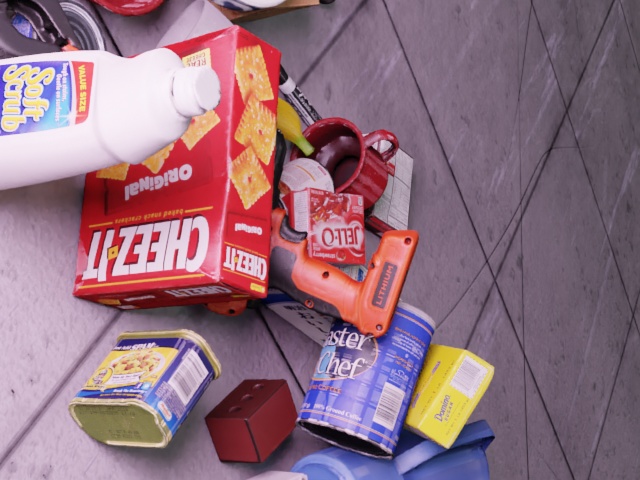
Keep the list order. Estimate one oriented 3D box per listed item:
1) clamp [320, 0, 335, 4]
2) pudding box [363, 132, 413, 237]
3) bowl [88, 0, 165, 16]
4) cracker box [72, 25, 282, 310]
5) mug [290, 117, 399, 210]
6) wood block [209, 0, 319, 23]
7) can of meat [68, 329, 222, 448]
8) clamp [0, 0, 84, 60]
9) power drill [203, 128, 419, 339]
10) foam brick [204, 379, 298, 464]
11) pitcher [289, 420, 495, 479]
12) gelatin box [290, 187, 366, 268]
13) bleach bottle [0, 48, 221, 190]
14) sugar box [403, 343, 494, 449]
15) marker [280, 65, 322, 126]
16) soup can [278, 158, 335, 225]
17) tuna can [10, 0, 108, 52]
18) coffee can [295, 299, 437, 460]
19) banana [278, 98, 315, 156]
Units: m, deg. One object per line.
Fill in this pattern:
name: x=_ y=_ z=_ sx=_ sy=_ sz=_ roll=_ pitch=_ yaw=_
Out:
clamp: x=-0.032 y=-0.387 z=1.203 sx=0.209 sy=0.036 sz=0.164 roll=36 pitch=55 yaw=-50
pudding box: x=0.077 y=-0.065 z=1.319 sx=0.089 sy=0.039 sz=0.113 roll=31 pitch=62 yaw=-52
bowl: x=-0.193 y=-0.267 z=0.913 sx=0.161 sy=0.055 sz=0.162 roll=14 pitch=73 yaw=-56
cracker box: x=-0.120 y=-0.056 z=0.892 sx=0.072 sy=0.164 sz=0.213 roll=23 pitch=66 yaw=-51
mug: x=0.035 y=-0.086 z=1.192 sx=0.081 sy=0.117 sz=0.093 roll=31 pitch=31 yaw=-57
wood block: x=-0.078 y=-0.329 z=1.073 sx=0.090 sy=0.090 sz=0.206 roll=-25 pitch=106 yaw=-57
can of meat: x=-0.146 y=0.123 z=0.882 sx=0.083 sy=0.102 sz=0.057 roll=-56 pitch=129 yaw=-43
clamp: x=-0.255 y=-0.176 z=0.791 sx=0.171 sy=0.039 sz=0.120 roll=43 pitch=57 yaw=-20
power drill: x=-0.007 y=0.001 z=0.997 sx=0.057 sy=0.188 sz=0.184 roll=-24 pitch=131 yaw=-77
foam brick: x=-0.065 y=0.176 z=1.044 sx=0.078 sy=0.053 sz=0.051 roll=-40 pitch=119 yaw=-53
pitcher: x=0.079 y=0.264 z=1.167 sx=0.242 sy=0.145 sz=0.149 roll=0 pitch=99 yaw=-52
gelatin box: x=0.009 y=-0.011 z=1.072 sx=0.089 sy=0.030 sz=0.073 roll=7 pitch=79 yaw=-49
bleach bottle: x=-0.173 y=-0.091 z=0.733 sx=0.068 sy=0.251 sz=0.102 roll=44 pitch=50 yaw=-45
sugar box: x=0.112 y=0.156 z=1.114 sx=0.048 sy=0.176 sz=0.093 roll=35 pitch=80 yaw=-12
marker: x=-0.025 y=-0.157 z=1.192 sx=0.121 sy=0.020 sz=0.020 roll=49 pitch=46 yaw=-42
soup can: x=-0.037 y=-0.041 z=1.109 sx=0.102 sy=0.069 sz=0.068 roll=-34 pitch=114 yaw=-54
tuna can: x=-0.215 y=-0.156 z=0.880 sx=0.086 sy=0.034 sz=0.086 roll=13 pitch=74 yaw=-56
coffee can: x=0.046 y=0.133 z=1.059 sx=0.102 sy=0.103 sz=0.140 roll=41 pitch=63 yaw=-47
banana: x=-0.075 y=-0.119 z=1.076 sx=0.197 sy=0.037 sz=0.070 roll=-7 pitch=61 yaw=-52
